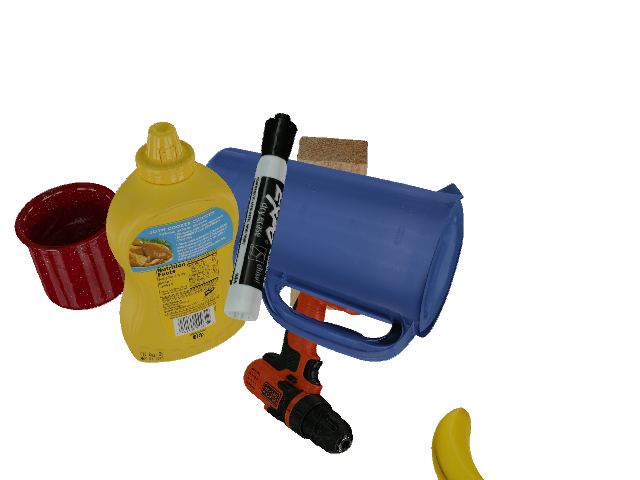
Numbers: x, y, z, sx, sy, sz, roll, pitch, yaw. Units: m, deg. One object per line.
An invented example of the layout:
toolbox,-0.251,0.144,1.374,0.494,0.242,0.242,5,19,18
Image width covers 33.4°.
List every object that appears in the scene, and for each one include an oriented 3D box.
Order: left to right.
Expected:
mug,-0.218,0.000,0.964,0.093,0.081,0.117,-10,40,-2
mustard bottle,-0.106,-0.001,0.779,0.096,0.192,0.058,-17,42,-20
marker,-0.032,-0.015,0.594,0.020,0.121,0.020,10,-19,3
power drill,-0.002,0.132,1.236,0.057,0.188,0.185,15,11,-45
pitcher,0.002,0.002,0.982,0.243,0.145,0.149,16,21,17
wood block,0.010,-0.022,1.393,0.090,0.206,0.091,4,25,0
banana,0.141,0.219,1.009,0.069,0.037,0.198,8,22,-20
